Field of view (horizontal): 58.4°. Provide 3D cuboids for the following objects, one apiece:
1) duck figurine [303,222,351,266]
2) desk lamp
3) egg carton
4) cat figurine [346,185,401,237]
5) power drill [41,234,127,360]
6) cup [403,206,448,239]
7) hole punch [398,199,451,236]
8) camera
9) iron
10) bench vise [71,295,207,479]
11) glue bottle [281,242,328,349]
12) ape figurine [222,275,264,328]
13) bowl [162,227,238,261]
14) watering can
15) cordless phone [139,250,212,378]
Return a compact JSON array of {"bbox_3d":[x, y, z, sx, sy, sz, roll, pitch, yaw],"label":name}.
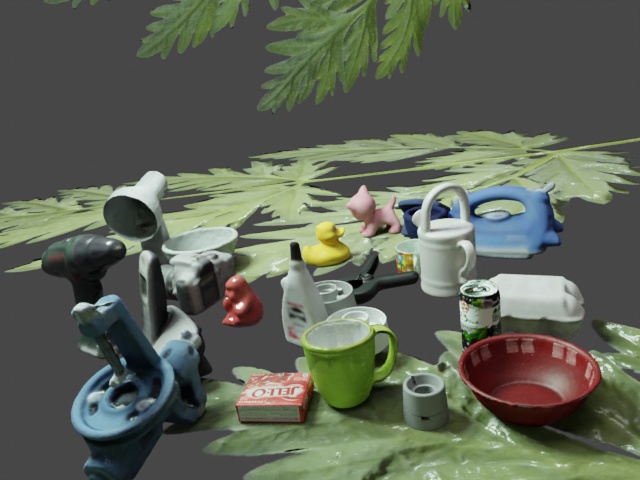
[{"bbox_3d":[0.011,0.004,1.224,0.105,0.086,0.077,-13,20,-15],"label":"duck figurine"},{"bbox_3d":[-0.385,-0.039,1.305,0.117,0.214,0.203,-4,19,11],"label":"desk lamp"},{"bbox_3d":[0.315,0.099,0.860,0.150,0.069,0.107,0,21,22],"label":"egg carton"},{"bbox_3d":[0.123,-0.072,1.351,0.128,0.118,0.067,-9,19,-5],"label":"cat figurine"},{"bbox_3d":[-0.372,0.085,0.949,0.228,0.208,0.076,7,24,37],"label":"power drill"},{"bbox_3d":[0.225,-0.012,1.174,0.092,0.095,0.117,-12,20,-12],"label":"cup"},{"bbox_3d":[0.240,-0.062,1.320,0.108,0.091,0.101,3,22,28],"label":"hole punch"},{"bbox_3d":[-0.256,0.069,1.117,0.136,0.101,0.143,3,22,27],"label":"camera"},{"bbox_3d":[0.351,-0.047,1.156,0.257,0.141,0.119,1,21,24],"label":"iron"},{"bbox_3d":[-0.226,0.150,0.689,0.121,0.220,0.207,-6,19,6],"label":"bench vise"},{"bbox_3d":[-0.029,0.084,0.877,0.077,0.173,0.037,6,24,35],"label":"glue bottle"},{"bbox_3d":[-0.138,0.104,0.985,0.076,0.092,0.077,-9,19,-5],"label":"ape figurine"},{"bbox_3d":[-0.259,0.030,1.269,0.167,0.075,0.167,-7,19,3],"label":"bowl"},{"bbox_3d":[0.217,-0.007,1.010,0.101,0.194,0.172,-22,24,-36],"label":"watering can"},{"bbox_3d":[-0.233,0.115,0.846,0.094,0.185,0.147,-20,23,-31],"label":"cordless phone"}]
